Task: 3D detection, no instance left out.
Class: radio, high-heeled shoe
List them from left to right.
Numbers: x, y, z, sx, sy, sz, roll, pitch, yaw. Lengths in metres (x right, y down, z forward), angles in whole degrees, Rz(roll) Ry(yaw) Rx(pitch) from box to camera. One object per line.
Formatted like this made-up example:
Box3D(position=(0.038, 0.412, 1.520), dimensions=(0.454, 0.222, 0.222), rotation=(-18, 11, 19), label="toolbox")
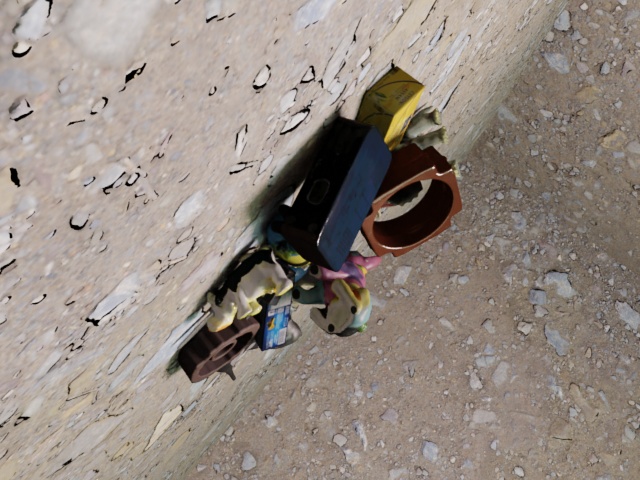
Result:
Box3D(position=(-0.187, 0.217, 1.278), dimensions=(0.249, 0.086, 0.145), rotation=(-65, 150, -43), label="high-heeled shoe")
Box3D(position=(0.031, -0.075, 0.871), dimensions=(0.229, 0.073, 0.131), rotation=(-65, 153, -11), label="radio")

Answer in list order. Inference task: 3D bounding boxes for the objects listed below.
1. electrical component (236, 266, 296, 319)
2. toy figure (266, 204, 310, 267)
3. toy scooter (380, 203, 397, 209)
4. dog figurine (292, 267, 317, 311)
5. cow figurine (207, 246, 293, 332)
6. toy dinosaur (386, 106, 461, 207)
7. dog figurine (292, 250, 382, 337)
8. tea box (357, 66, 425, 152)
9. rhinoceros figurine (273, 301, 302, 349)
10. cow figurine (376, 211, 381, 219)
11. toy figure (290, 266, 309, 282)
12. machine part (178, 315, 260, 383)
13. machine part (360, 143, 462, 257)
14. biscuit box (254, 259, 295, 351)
Box3D(position=(-0.106, 0.089, 0.985), dimensions=(0.119, 0.075, 0.047), rotation=(-61, 165, -1), label="electrical component")
Box3D(position=(-0.050, 0.000, 0.958), dimensions=(0.082, 0.089, 0.180), rotation=(-40, 170, -13), label="toy figure")
Box3D(position=(0.162, -0.116, 1.279), dimensions=(0.184, 0.075, 0.135), rotation=(-6, 174, -22), label="toy scooter")
Box3D(position=(-0.045, 0.084, 1.319), dimensions=(0.121, 0.191, 0.172), rotation=(39, 48, -43), label="dog figurine")
Box3D(position=(-0.137, 0.086, 0.927), dimensions=(0.167, 0.098, 0.068), rotation=(-32, 174, 4), label="cow figurine")
Box3D(position=(0.199, -0.200, 1.215), dimensions=(0.192, 0.131, 0.405), rotation=(-17, -157, 14), label="toy dinosaur")
Box3D(position=(0.065, 0.094, 1.086), dimensions=(0.219, 0.192, 0.108), rotation=(-11, 137, -52), label="dog figurine")
Box3D(position=(0.115, -0.215, 0.972), dimensions=(0.098, 0.068, 0.169), rotation=(-46, 168, -22), label="tea box")
Box3D(position=(-0.104, 0.182, 1.256), dimensions=(0.073, 0.112, 0.190), rotation=(-81, 154, -44), label="rhinoceros figurine")
Box3D(position=(0.162, -0.134, 1.424), dimensions=(0.195, 0.086, 0.127), rotation=(-42, 160, -43), label="cow figurine")
Box3D(position=(-0.085, 0.083, 1.187), dimensions=(0.058, 0.064, 0.154), rotation=(-10, -166, 40), label="toy figure")
Box3D(position=(-0.203, 0.209, 1.077), dimensions=(0.179, 0.056, 0.179), rotation=(-39, 164, -14), label="machine part")
Box3D(position=(0.162, -0.073, 1.036), dimensions=(0.201, 0.087, 0.200), rotation=(-29, 140, 3), label="machine part")
Box3D(position=(-0.099, 0.135, 1.101), dimensions=(0.059, 0.063, 0.202), rotation=(-13, 132, -28), label="biscuit box")
